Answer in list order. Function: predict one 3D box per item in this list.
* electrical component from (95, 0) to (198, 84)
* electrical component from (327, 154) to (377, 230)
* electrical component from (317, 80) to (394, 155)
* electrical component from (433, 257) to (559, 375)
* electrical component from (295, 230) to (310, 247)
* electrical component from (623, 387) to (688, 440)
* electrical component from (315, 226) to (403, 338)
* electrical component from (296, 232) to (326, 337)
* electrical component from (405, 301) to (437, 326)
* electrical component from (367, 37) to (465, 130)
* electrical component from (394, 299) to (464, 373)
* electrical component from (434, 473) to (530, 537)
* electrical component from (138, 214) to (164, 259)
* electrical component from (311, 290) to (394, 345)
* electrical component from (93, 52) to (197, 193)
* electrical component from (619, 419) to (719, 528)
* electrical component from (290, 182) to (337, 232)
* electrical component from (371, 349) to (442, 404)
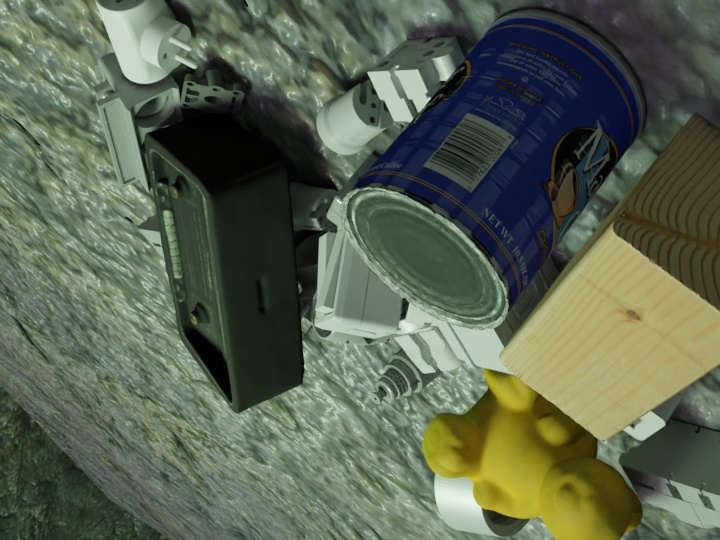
[{"bbox_3d":[-0.153,-0.174,0.803,0.079,0.044,0.077,30,155,21],"label":"electrical component"},{"bbox_3d":[0.021,-0.048,0.767,0.066,0.047,0.076,37,158,2],"label":"electrical component"},{"bbox_3d":[-0.001,-0.102,0.717,0.040,0.040,0.046,45,150,-13],"label":"electrical component"},{"bbox_3d":[0.088,0.009,0.737,0.057,0.078,0.113,10,143,44],"label":"electrical component"},{"bbox_3d":[-0.074,-0.020,0.963,0.055,0.048,0.066,-4,132,46],"label":"electrical component"},{"bbox_3d":[0.175,0.072,0.746,0.089,0.055,0.050,36,156,8],"label":"electrical component"},{"bbox_3d":[0.000,0.000,0.829,0.061,0.096,0.062,11,169,-15],"label":"electrical component"},{"bbox_3d":[-0.031,0.021,0.931,0.043,0.079,0.077,4,139,39],"label":"electrical component"},{"bbox_3d":[0.062,0.016,0.803,0.047,0.055,0.055,10,153,0],"label":"electrical component"},{"bbox_3d":[0.041,-0.104,0.643,0.066,0.048,0.055,9,135,49],"label":"electrical component"},{"bbox_3d":[0.058,0.043,0.863,0.078,0.058,0.057,-14,123,47],"label":"electrical component"},{"bbox_3d":[0.125,0.189,0.973,0.060,0.108,0.108,5,140,43],"label":"electrical component"},{"bbox_3d":[-0.168,-0.035,1.067,0.089,0.050,0.055,9,142,50],"label":"electrical component"},{"bbox_3d":[0.007,0.019,0.891,0.043,0.077,0.079,47,129,47],"label":"electrical component"},{"bbox_3d":[-0.179,-0.128,0.897,0.063,0.079,0.121,55,162,21],"label":"electrical component"},{"bbox_3d":[0.247,0.151,0.790,0.089,0.050,0.055,11,144,48],"label":"electrical component"},{"bbox_3d":[-0.041,-0.050,0.870,0.046,0.040,0.040,9,143,40],"label":"electrical component"},{"bbox_3d":[0.041,0.093,0.963,0.040,0.078,0.040,35,145,29],"label":"electrical component"}]
